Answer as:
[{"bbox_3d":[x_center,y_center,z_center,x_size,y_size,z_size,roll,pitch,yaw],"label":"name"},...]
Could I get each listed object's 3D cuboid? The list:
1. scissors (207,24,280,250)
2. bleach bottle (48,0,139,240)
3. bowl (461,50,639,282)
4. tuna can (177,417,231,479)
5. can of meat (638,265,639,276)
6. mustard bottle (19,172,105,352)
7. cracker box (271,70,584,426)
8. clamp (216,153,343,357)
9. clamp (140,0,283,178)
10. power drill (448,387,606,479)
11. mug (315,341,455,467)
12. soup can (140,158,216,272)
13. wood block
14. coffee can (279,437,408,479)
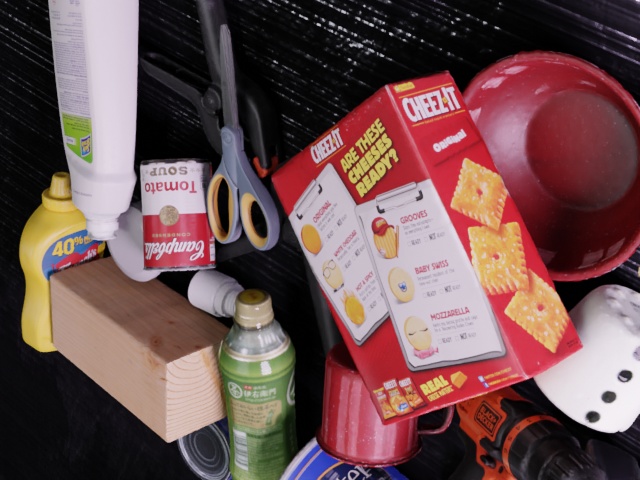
[{"bbox_3d":[-0.063,-0.074,0.913,0.096,0.016,0.202,35,132,31],"label":"scissors"},{"bbox_3d":[-0.212,-0.126,1.006,0.103,0.067,0.251,19,112,51],"label":"bleach bottle"},{"bbox_3d":[0.168,-0.055,0.740,0.162,0.055,0.162,18,119,35],"label":"bowl"},{"bbox_3d":[-0.111,0.210,1.114,0.086,0.033,0.086,18,119,36],"label":"tuna can"},{"bbox_3d":[0.263,-0.006,0.678,0.084,0.057,0.102,29,125,27],"label":"can of meat"},{"bbox_3d":[-0.271,0.019,1.131,0.058,0.096,0.192,26,123,36],"label":"mustard bottle"},{"bbox_3d":[0.070,0.011,0.768,0.164,0.071,0.214,-33,79,52],"label":"cracker box"},{"bbox_3d":[-0.006,0.001,0.931,0.165,0.036,0.210,44,135,17],"label":"clamp"},{"bbox_3d":[-0.084,-0.137,0.940,0.171,0.039,0.120,49,139,8],"label":"clamp"},{"bbox_3d":[0.125,0.210,0.796,0.188,0.057,0.184,-62,20,6],"label":"power drill"},{"bbox_3d":[0.056,0.136,0.907,0.117,0.093,0.081,5,109,8],"label":"mug"},{"bbox_3d":[-0.133,-0.023,0.996,0.069,0.068,0.102,0,92,41],"label":"soup can"},{"bbox_3d":[-0.177,0.101,1.068,0.206,0.090,0.091,28,124,40],"label":"wood block"},{"bbox_3d":[0.040,0.246,0.948,0.140,0.102,0.103,37,128,24],"label":"coffee can"}]
